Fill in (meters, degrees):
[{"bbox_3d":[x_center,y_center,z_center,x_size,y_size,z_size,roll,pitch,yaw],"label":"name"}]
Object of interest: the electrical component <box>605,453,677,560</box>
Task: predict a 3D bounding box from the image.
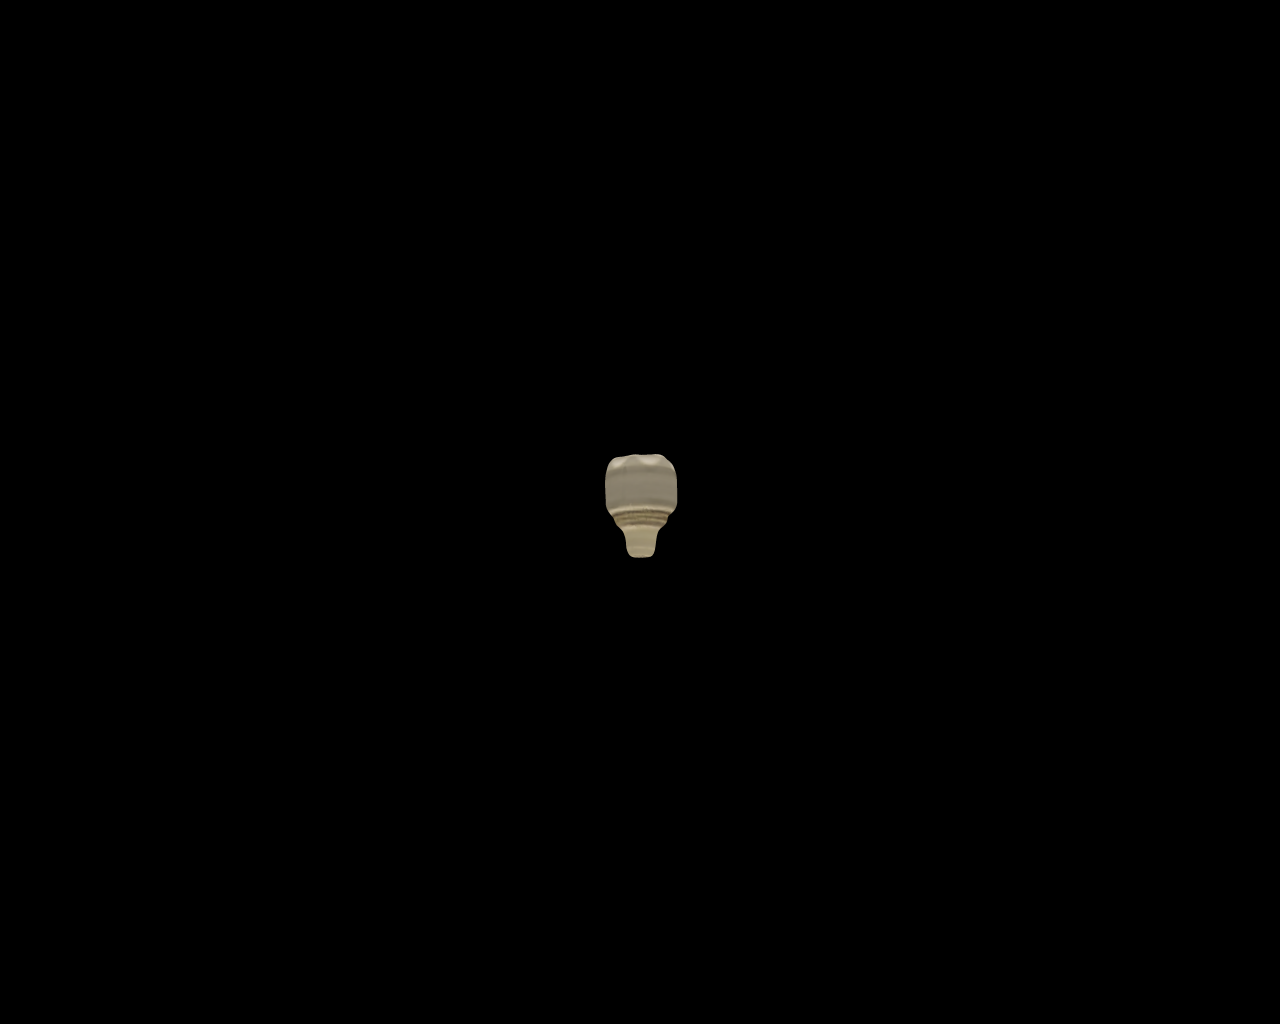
[{"bbox_3d":[0.001,-0.003,0.650,0.043,0.062,0.043,0,-10,0],"label":"electrical component"}]
